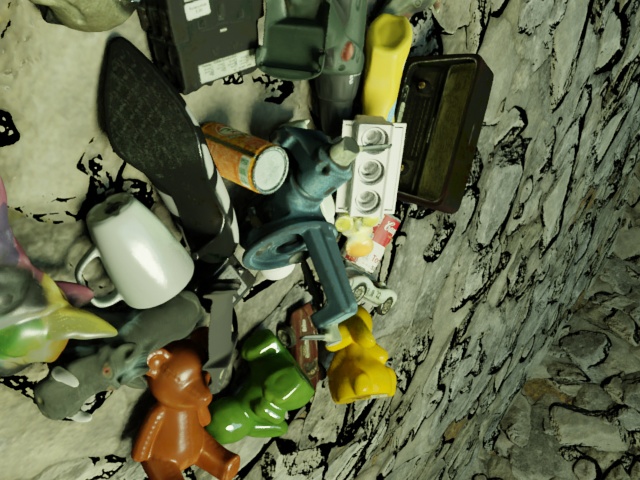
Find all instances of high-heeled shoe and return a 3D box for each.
[{"bbox_3d":[-0.146,-0.085,0.572,0.145,0.086,0.248,-87,164,-74],"label":"high-heeled shoe"}]

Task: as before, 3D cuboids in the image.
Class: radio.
[{"bbox_3d":[0.172,-0.164,0.827,0.073,0.131,0.229,14,91,-54],"label":"radio"}]

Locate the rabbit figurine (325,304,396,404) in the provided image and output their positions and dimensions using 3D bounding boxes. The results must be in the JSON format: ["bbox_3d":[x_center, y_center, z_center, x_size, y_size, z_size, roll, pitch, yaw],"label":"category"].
[{"bbox_3d":[0.057,0.190,0.942,0.162,0.122,0.173,54,29,-60],"label":"rabbit figurine"}]

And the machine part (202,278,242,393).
[{"bbox_3d":[-0.118,0.109,0.645,0.084,0.039,0.138,-71,170,-61],"label":"machine part"}]

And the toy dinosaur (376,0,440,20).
[{"bbox_3d":[0.142,-0.458,0.643,0.192,0.131,0.404,-34,133,-52],"label":"toy dinosaur"}]

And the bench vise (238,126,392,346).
[{"bbox_3d":[-0.008,-0.002,0.620,0.224,0.240,0.129,-32,158,31],"label":"bench vise"}]

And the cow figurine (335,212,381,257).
[{"bbox_3d":[0.053,-0.058,0.823,0.068,0.098,0.167,-3,128,-2],"label":"cow figurine"}]

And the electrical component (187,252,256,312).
[{"bbox_3d":[-0.126,0.061,0.696,0.075,0.048,0.119,-46,140,-21],"label":"electrical component"}]

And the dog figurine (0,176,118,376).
[{"bbox_3d":[-0.257,0.016,0.423,0.219,0.109,0.191,26,94,-48],"label":"dog figurine"}]

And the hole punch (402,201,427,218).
[{"bbox_3d":[0.168,-0.116,0.936,0.116,0.092,0.142,1,112,-83],"label":"hole punch"}]

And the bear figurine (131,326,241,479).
[{"bbox_3d":[-0.166,0.221,0.683,0.120,0.132,0.195,-14,129,-51],"label":"bear figurine"}]

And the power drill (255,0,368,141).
[{"bbox_3d":[0.005,-0.218,0.608,0.207,0.086,0.231,-33,133,-61],"label":"power drill"}]

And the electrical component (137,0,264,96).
[{"bbox_3d":[-0.112,-0.222,0.517,0.115,0.058,0.134,-33,135,-38],"label":"electrical component"}]

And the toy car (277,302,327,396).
[{"bbox_3d":[-0.025,0.195,0.910,0.089,0.053,0.201,-27,133,-36],"label":"toy car"}]

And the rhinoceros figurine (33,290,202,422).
[{"bbox_3d":[-0.210,0.114,0.568,0.190,0.112,0.073,-36,139,-45],"label":"rhinoceros figurine"}]

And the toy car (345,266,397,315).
[{"bbox_3d":[0.070,0.082,0.934,0.056,0.074,0.201,-60,145,-1],"label":"toy car"}]

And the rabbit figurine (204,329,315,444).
[{"bbox_3d":[-0.103,0.239,0.815,0.170,0.121,0.159,-35,147,-6],"label":"rabbit figurine"}]

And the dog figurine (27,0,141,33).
[{"bbox_3d":[-0.232,-0.193,0.363,0.172,0.121,0.190,-21,156,-1],"label":"dog figurine"}]

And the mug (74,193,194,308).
[{"bbox_3d":[-0.200,0.012,0.551,0.109,0.081,0.107,-31,127,-16],"label":"mug"}]
